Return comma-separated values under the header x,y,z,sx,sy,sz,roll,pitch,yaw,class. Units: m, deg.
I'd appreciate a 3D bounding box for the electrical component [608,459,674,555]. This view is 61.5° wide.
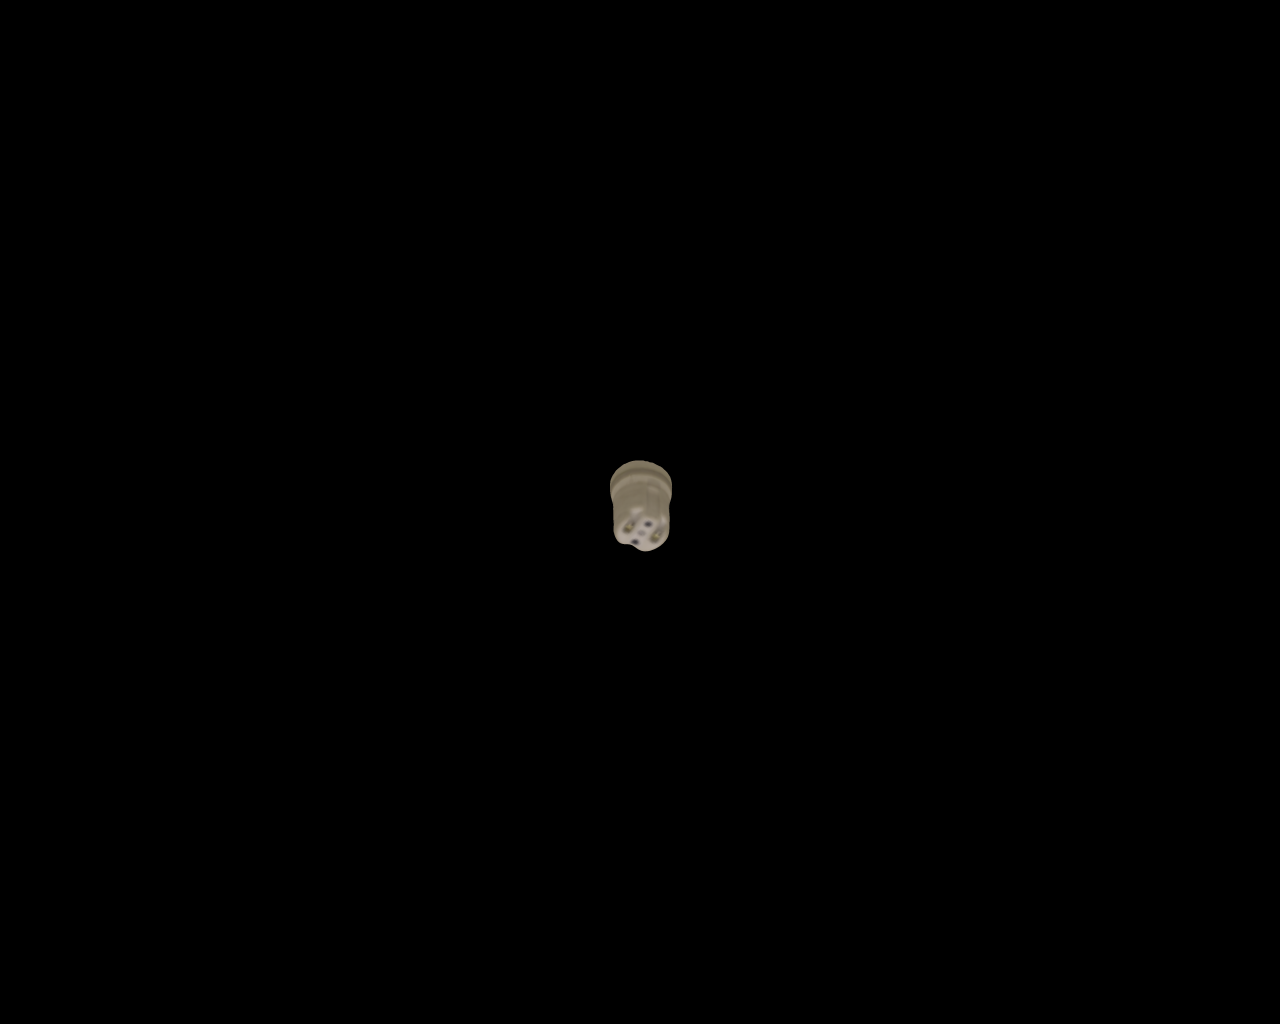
x,y,z,sx,sy,sz,roll,pitch,yaw,class
0.001,-0.003,0.650,0.040,0.046,0.040,0,-44,0,electrical component
